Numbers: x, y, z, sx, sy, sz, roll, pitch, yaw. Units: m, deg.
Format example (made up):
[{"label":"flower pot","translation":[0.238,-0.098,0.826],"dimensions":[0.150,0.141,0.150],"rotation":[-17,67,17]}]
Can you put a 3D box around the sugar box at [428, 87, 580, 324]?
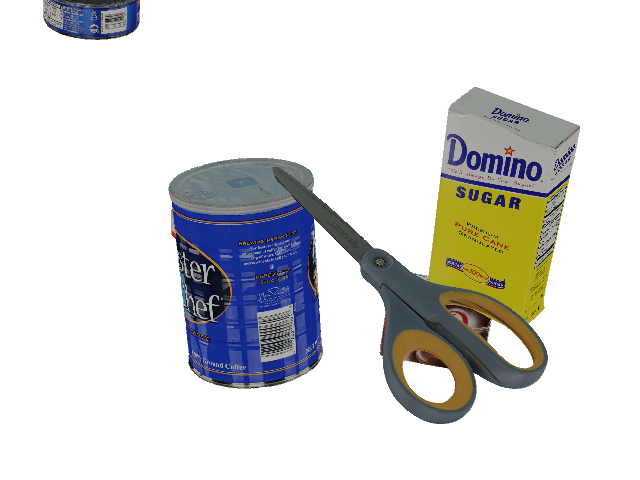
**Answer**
[{"label":"sugar box","translation":[0.138,-0.022,0.830],"dimensions":[0.093,0.176,0.048],"rotation":[26,46,29]}]

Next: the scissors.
[{"label":"scissors","translation":[0.028,0.030,0.590],"dimensions":[0.202,0.016,0.096],"rotation":[31,52,19]}]

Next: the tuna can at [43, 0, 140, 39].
[{"label":"tuna can","translation":[-0.203,-0.209,0.947],"dimensions":[0.086,0.034,0.086],"rotation":[5,33,-4]}]

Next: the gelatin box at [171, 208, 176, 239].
[{"label":"gelatin box","translation":[-0.083,-0.010,0.975],"dimensions":[0.089,0.030,0.073],"rotation":[-7,23,-25]}]

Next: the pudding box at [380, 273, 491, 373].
[{"label":"pudding box","translation":[0.125,0.086,1.139],"dimensions":[0.113,0.090,0.039],"rotation":[9,22,7]}]

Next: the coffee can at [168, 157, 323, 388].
[{"label":"coffee can","translation":[-0.052,0.022,0.779],"dimensions":[0.103,0.140,0.103],"rotation":[-3,22,1]}]
